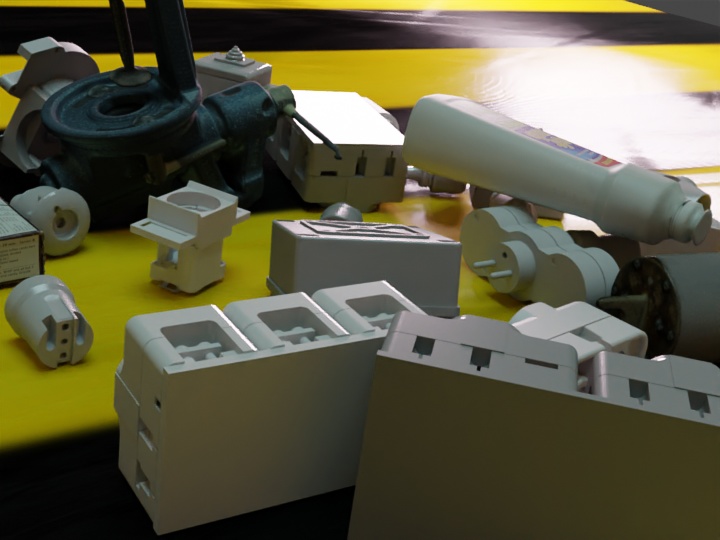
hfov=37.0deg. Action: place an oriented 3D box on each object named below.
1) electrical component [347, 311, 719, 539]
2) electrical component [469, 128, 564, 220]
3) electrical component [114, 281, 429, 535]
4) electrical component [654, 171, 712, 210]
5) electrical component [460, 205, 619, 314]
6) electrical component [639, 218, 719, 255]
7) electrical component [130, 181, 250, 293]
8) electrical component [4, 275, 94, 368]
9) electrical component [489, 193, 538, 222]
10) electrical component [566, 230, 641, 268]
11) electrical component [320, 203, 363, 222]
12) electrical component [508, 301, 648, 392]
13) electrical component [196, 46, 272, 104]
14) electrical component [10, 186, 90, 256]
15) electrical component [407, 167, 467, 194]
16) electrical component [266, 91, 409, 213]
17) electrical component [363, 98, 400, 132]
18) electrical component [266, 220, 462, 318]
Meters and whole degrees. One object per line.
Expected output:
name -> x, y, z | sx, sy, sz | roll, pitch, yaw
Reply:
electrical component -> 0.096, 0.091, 0.507 | 0.186, 0.105, 0.060 | 11, 24, 7
electrical component -> 0.146, -0.093, 0.967 | 0.083, 0.075, 0.047 | 8, 24, -1
electrical component -> -0.041, 0.063, 0.544 | 0.150, 0.089, 0.062 | -8, 29, -31
electrical component -> 0.287, -0.066, 0.991 | 0.077, 0.043, 0.079 | 28, 31, 37
electrical component -> 0.117, -0.003, 0.787 | 0.074, 0.052, 0.138 | -9, 29, -34
electrical component -> 0.251, -0.035, 0.886 | 0.099, 0.064, 0.099 | 7, 24, -3
electrical component -> -0.117, -0.022, 0.740 | 0.042, 0.063, 0.081 | 21, 27, 23
electrical component -> -0.182, 0.031, 0.634 | 0.040, 0.040, 0.046 | -10, 36, -36
electrical component -> 0.127, -0.052, 0.920 | 0.035, 0.035, 0.061 | 1, 22, -15
electrical component -> 0.182, -0.009, 0.830 | 0.055, 0.045, 0.045 | 0, 25, -17
electrical component -> -0.018, -0.027, 0.819 | 0.035, 0.035, 0.061 | 12, 27, 7
electrical component -> 0.121, 0.057, 0.654 | 0.095, 0.053, 0.059 | -15, 33, -41
electrical component -> -0.124, -0.159, 1.002 | 0.062, 0.096, 0.061 | 16, 25, 15
electrical component -> -0.227, -0.039, 0.769 | 0.062, 0.048, 0.048 | 20, 26, 40
electrical component -> 0.066, -0.087, 0.980 | 0.061, 0.035, 0.035 | 2, 25, -8
electrical component -> -0.025, -0.108, 0.963 | 0.089, 0.061, 0.150 | -1, 26, -20
electrical component -> 0.015, -0.138, 1.065 | 0.043, 0.043, 0.081 | -4, 27, -25
electrical component -> 0.000, 0.000, 0.705 | 0.109, 0.056, 0.109 | 2, 8, -13
